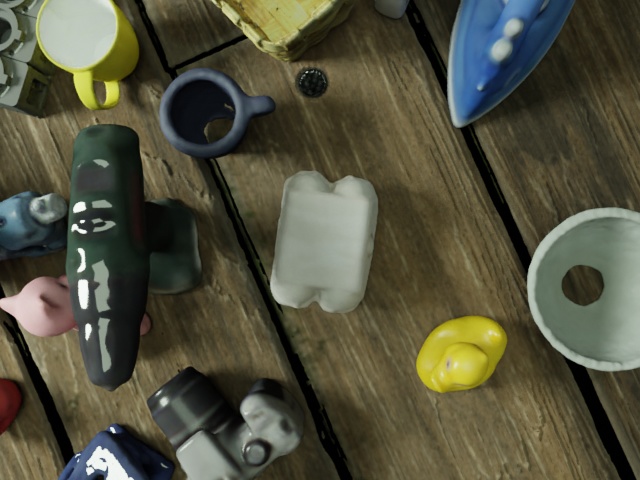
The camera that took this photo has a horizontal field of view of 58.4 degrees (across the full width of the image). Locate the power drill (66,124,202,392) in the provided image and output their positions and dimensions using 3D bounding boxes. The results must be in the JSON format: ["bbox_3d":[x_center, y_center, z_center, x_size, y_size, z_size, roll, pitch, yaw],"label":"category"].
[{"bbox_3d":[-0.178,0.012,0.558,0.075,0.208,0.230,-8,88,2],"label":"power drill"}]

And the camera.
[{"bbox_3d":[-0.108,0.195,0.603,0.143,0.101,0.137,-39,87,0],"label":"camera"}]

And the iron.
[{"bbox_3d":[0.209,-0.247,0.590,0.118,0.141,0.258,24,89,3],"label":"iron"}]

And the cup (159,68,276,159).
[{"bbox_3d":[-0.102,-0.129,0.618,0.117,0.095,0.092,-10,88,1],"label":"cup"}]

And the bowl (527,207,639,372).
[{"bbox_3d":[0.296,0.051,0.610,0.167,0.075,0.167,0,88,2],"label":"bowl"}]

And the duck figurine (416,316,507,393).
[{"bbox_3d":[0.155,0.125,0.606,0.104,0.086,0.077,-34,87,0],"label":"duck figurine"}]

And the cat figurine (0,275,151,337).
[{"bbox_3d":[-0.259,0.081,0.603,0.128,0.118,0.067,33,89,3],"label":"cat figurine"}]

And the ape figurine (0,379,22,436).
[{"bbox_3d":[-0.374,0.187,0.615,0.076,0.092,0.078,-17,87,1],"label":"ape figurine"}]

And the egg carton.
[{"bbox_3d":[0.006,0.002,0.623,0.107,0.069,0.150,7,88,2],"label":"egg carton"}]

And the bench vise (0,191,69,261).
[{"bbox_3d":[-0.369,-0.011,0.558,0.207,0.220,0.121,-38,87,0],"label":"bench vise"}]

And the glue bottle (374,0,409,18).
[{"bbox_3d":[0.087,-0.296,0.579,0.037,0.173,0.078,21,89,3],"label":"glue bottle"}]

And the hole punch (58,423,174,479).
[{"bbox_3d":[-0.229,0.268,0.609,0.101,0.091,0.109,34,89,3],"label":"hole punch"}]
